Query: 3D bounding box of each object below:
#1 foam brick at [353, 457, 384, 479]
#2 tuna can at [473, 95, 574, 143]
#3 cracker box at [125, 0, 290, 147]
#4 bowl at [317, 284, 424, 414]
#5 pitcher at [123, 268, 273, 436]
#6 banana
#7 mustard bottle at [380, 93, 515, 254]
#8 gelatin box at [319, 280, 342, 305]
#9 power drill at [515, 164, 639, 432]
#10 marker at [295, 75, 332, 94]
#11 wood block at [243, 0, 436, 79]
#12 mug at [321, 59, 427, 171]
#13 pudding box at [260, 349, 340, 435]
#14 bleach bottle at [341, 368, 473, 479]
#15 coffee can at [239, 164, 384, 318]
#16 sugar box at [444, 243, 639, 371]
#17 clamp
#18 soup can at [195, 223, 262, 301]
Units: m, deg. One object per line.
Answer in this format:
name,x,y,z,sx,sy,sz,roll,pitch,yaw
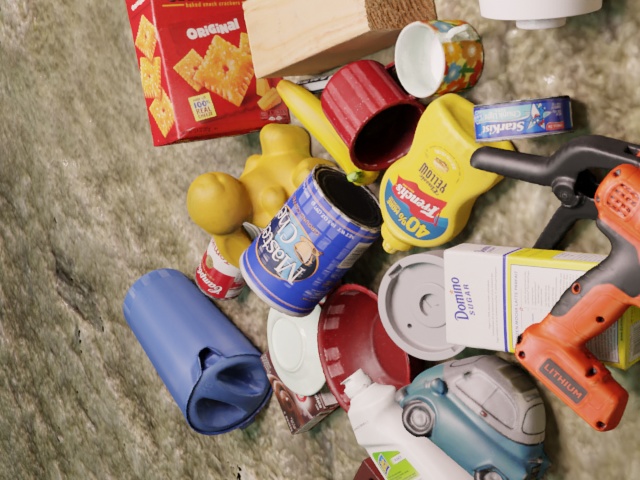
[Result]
foam brick,0.072,0.286,1.220,0.053,0.051,0.078,50,136,34
tuna can,0.177,-0.106,0.933,0.086,0.085,0.034,1,99,54
cracker box,-0.132,-0.227,1.259,0.072,0.163,0.214,-6,95,53
bowl,0.065,0.123,1.179,0.162,0.055,0.162,20,116,50
pitcher,-0.172,0.151,1.470,0.243,0.144,0.149,44,120,43
banana,0.016,-0.114,1.174,0.037,0.069,0.198,-43,47,6
mustard bottle,0.110,-0.049,1.062,0.096,0.058,0.192,45,137,12
gelatin box,-0.010,0.039,1.282,0.089,0.030,0.073,-3,96,54
power drill,0.259,0.061,0.844,0.184,0.057,0.188,43,115,22
marker,0.004,-0.176,1.209,0.121,0.020,0.020,1,101,54
wood block,0.016,-0.237,1.115,0.207,0.090,0.090,-10,91,55
mug,0.061,-0.139,1.094,0.117,0.093,0.081,-45,53,16
pudding box,-0.023,0.173,1.330,0.090,0.039,0.113,-48,62,48
bleach bottle,0.111,0.236,1.083,0.251,0.067,0.103,53,140,7
coffee can,-0.008,0.001,1.169,0.140,0.102,0.103,-49,58,25
sugar box,0.197,0.056,0.952,0.177,0.048,0.093,7,104,39
clamp,0.209,-0.053,0.921,0.120,0.039,0.172,46,141,-10
soup can,-0.116,0.023,1.392,0.068,0.068,0.102,58,139,26
